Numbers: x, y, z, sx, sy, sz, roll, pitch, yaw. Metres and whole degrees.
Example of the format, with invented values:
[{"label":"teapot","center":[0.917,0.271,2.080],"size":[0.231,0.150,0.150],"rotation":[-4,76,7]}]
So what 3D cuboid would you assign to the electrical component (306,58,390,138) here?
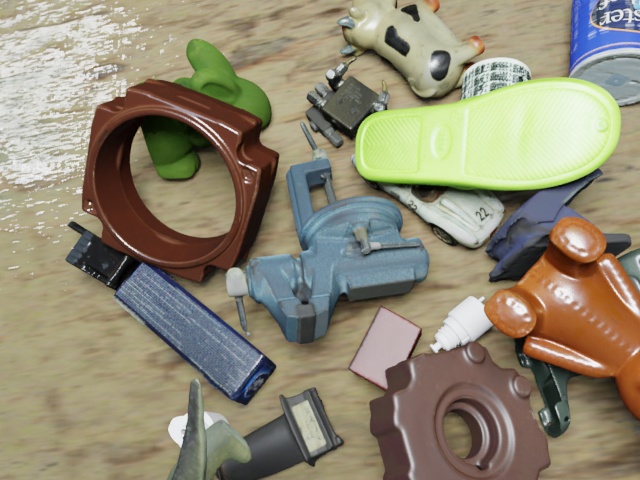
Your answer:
[{"label":"electrical component","center":[0.041,-0.181,0.687],"size":[0.078,0.045,0.102],"rotation":[-43,74,-7]}]

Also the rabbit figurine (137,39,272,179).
[{"label":"rabbit figurine","center":[-0.150,-0.180,0.706],"size":[0.170,0.159,0.121],"rotation":[-13,57,-10]}]

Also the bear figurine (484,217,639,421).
[{"label":"bear figurine","center":[0.253,0.090,0.453],"size":[0.120,0.132,0.196],"rotation":[-48,63,8]}]

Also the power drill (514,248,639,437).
[{"label":"power drill","center":[0.316,0.129,0.528],"size":[0.207,0.086,0.232],"rotation":[-19,66,8]}]

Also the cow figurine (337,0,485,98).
[{"label":"cow figurine","center":[0.108,-0.264,0.713],"size":[0.127,0.085,0.195],"rotation":[-33,68,-9]}]

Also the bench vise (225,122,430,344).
[{"label":"bench vise","center":[-0.002,-0.008,0.611],"size":[0.224,0.128,0.241],"rotation":[-14,56,2]}]

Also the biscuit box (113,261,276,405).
[{"label":"biscuit box","center":[-0.148,0.107,0.634],"size":[0.203,0.059,0.063],"rotation":[35,78,21]}]

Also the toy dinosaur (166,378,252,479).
[{"label":"toy dinosaur","center":[-0.094,0.284,0.436],"size":[0.131,0.404,0.192],"rotation":[20,52,43]}]

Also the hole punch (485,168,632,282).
[{"label":"hole punch","center":[0.241,-0.013,0.570],"size":[0.116,0.142,0.092],"rotation":[-5,71,-6]}]

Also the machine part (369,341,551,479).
[{"label":"machine part","center":[0.135,0.186,0.514],"size":[0.179,0.056,0.179],"rotation":[9,61,-18]}]

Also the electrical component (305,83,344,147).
[{"label":"electrical component","center":[0.013,-0.171,0.726],"size":[0.063,0.021,0.094],"rotation":[-38,69,-4]}]

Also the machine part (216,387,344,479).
[{"label":"machine part","center":[-0.051,0.222,0.586],"size":[0.139,0.039,0.084],"rotation":[-29,76,-3]}]

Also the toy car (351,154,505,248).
[{"label":"toy car","center":[0.125,-0.068,0.648],"size":[0.202,0.056,0.073],"rotation":[40,82,21]}]

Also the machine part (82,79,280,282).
[{"label":"machine part","center":[-0.163,-0.066,0.621],"size":[0.201,0.087,0.201],"rotation":[22,116,3]}]

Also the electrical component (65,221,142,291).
[{"label":"electrical component","center":[-0.281,0.022,0.683],"size":[0.119,0.074,0.048],"rotation":[27,77,14]}]
